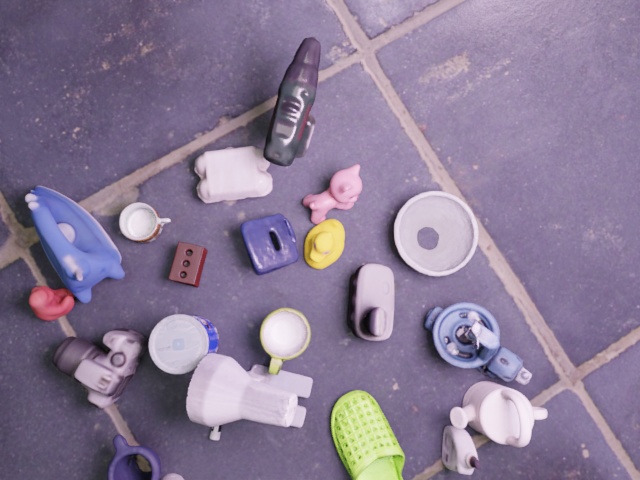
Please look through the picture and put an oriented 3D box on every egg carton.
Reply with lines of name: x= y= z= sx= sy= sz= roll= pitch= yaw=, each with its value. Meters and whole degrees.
egg carton: x=-0.172 y=-0.131 z=1.139 sx=0.150 sy=0.069 sz=0.107 roll=-8 pitch=82 yaw=-4

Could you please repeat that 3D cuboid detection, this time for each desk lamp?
desk lamp: x=-0.117 y=0.274 z=1.012 sx=0.203 sy=0.213 sz=0.118 roll=12 pitch=82 yaw=-1

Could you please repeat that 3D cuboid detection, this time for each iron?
iron: x=-0.486 y=-0.012 z=1.071 sx=0.119 sy=0.141 sz=0.258 roll=-37 pitch=85 yaw=-7

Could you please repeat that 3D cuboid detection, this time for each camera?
camera: x=-0.415 y=0.221 z=1.062 sx=0.137 sy=0.101 sz=0.143 roll=28 pitch=82 yaw=2

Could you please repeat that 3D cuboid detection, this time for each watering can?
watering can: x=0.326 y=0.320 z=1.038 sx=0.173 sy=0.194 sz=0.101 roll=-23 pitch=83 yaw=-5

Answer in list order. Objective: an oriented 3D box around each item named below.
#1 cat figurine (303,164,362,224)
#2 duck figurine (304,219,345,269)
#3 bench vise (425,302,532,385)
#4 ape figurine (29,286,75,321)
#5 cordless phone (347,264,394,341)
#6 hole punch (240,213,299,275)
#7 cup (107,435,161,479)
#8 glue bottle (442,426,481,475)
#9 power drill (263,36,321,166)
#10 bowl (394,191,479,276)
cat figurine: x=0.030 y=-0.091 z=1.119 sx=0.128 sy=0.117 sz=0.067 roll=-30 pitch=84 yaw=-6
duck figurine: x=0.010 y=0.004 z=1.121 sx=0.077 sy=0.086 sz=0.105 roll=30 pitch=82 yaw=2
bench vise: x=0.306 y=0.184 z=1.043 sx=0.207 sy=0.219 sz=0.121 roll=18 pitch=82 yaw=0
ape figurine: x=-0.513 y=0.115 z=1.077 sx=0.078 sy=0.092 sz=0.076 roll=39 pitch=82 yaw=3
cordless phone: x=0.104 y=0.114 z=1.060 sx=0.094 sy=0.185 sz=0.148 roll=1 pitch=82 yaw=-2
hole punch: x=-0.096 y=0.004 z=1.113 sx=0.101 sy=0.091 sz=0.108 roll=-21 pitch=83 yaw=-5
cup: x=-0.335 y=0.403 z=1.044 sx=0.092 sy=0.095 sz=0.118 roll=-30 pitch=84 yaw=-6
glue bottle: x=0.259 y=0.389 z=1.035 sx=0.037 sy=0.173 sz=0.078 roll=8 pitch=82 yaw=-1
power drill: x=-0.049 y=-0.241 z=1.090 sx=0.075 sy=0.208 sz=0.230 roll=16 pitch=82 yaw=0
bowl: x=0.224 y=-0.010 z=1.139 sx=0.167 sy=0.074 sz=0.167 roll=0 pitch=82 yaw=-3
